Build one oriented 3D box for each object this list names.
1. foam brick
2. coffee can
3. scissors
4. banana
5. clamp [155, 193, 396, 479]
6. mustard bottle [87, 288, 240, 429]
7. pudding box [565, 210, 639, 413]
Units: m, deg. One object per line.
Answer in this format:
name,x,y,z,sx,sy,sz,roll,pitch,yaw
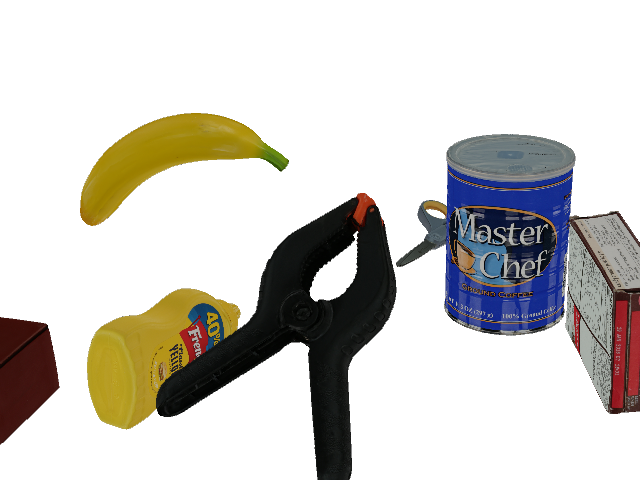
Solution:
foam brick,-0.219,0.092,0.706,0.053,0.051,0.078,7,29,23
coffee can,0.155,-0.007,0.887,0.103,0.140,0.103,-2,23,0
scissors,0.119,-0.011,1.227,0.201,0.016,0.096,-12,40,-46
banana,-0.124,-0.059,0.829,0.198,0.069,0.037,-13,22,29
clamp,-0.001,0.056,0.602,0.120,0.171,0.039,32,-11,17
mustard bottle,-0.137,0.098,1.010,0.058,0.096,0.191,10,21,28
pudding box,0.190,0.044,0.691,0.039,0.090,0.113,-5,26,-2
